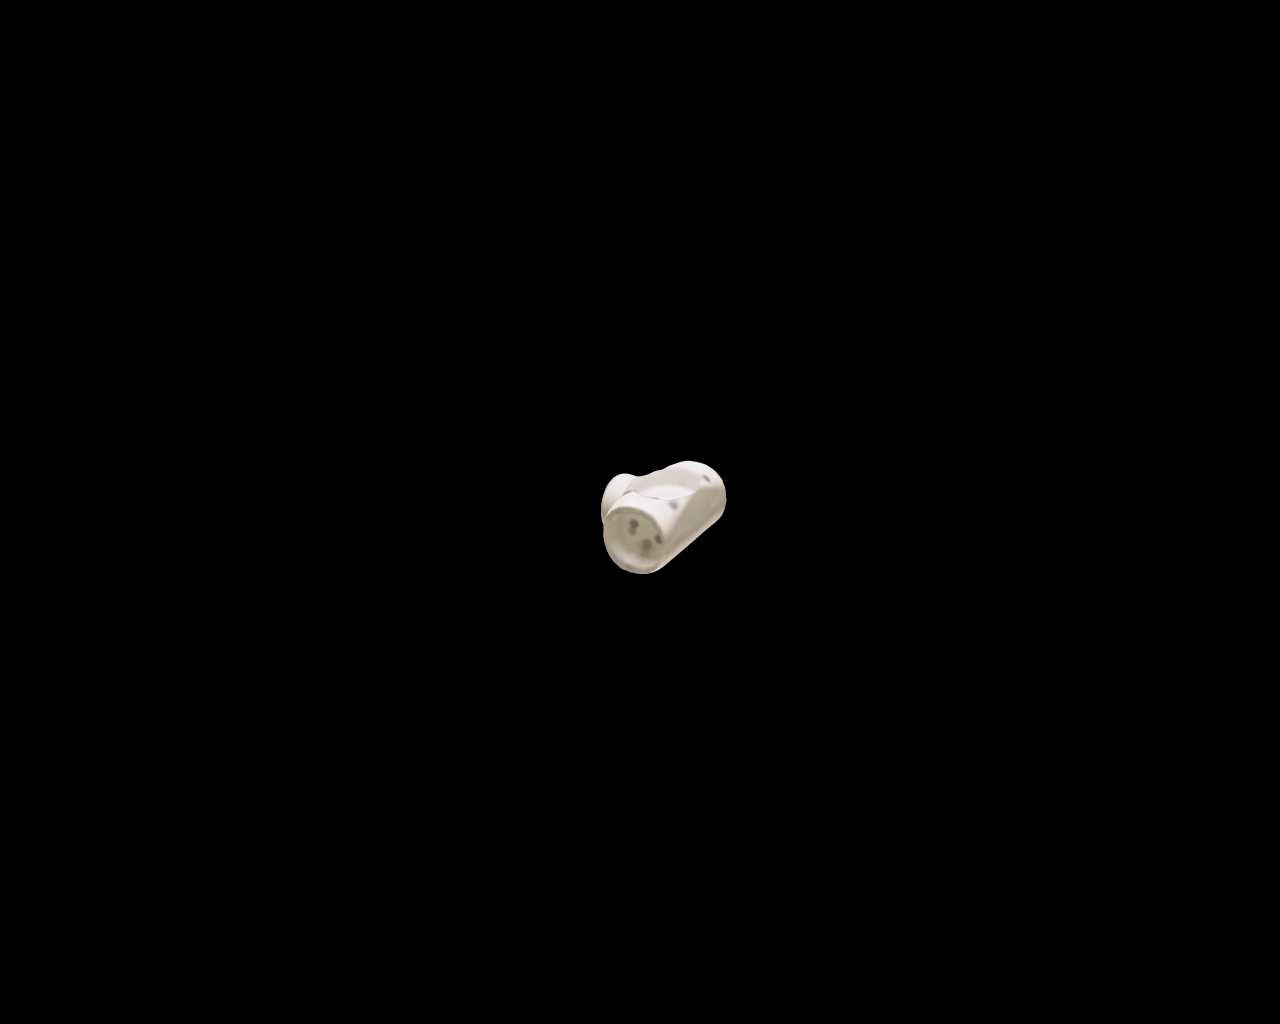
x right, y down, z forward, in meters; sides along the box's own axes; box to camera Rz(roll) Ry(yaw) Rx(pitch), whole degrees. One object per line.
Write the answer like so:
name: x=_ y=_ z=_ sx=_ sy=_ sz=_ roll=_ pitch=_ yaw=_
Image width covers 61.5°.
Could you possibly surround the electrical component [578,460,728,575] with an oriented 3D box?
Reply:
electrical component: x=0.001 y=-0.003 z=0.650 sx=0.079 sy=0.044 sz=0.077 roll=16 pitch=31 yaw=28
